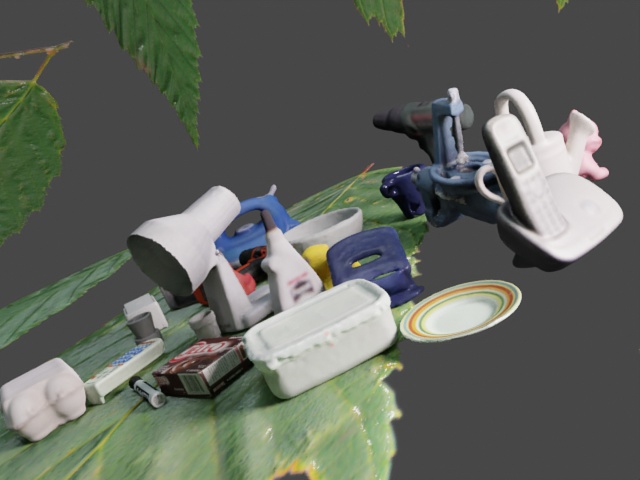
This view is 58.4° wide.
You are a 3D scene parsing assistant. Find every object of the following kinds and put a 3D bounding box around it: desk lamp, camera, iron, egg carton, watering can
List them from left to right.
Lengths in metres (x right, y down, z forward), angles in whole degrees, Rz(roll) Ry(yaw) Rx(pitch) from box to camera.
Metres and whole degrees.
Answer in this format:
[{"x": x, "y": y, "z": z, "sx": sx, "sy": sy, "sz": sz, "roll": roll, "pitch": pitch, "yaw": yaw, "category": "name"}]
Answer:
[{"x": -0.394, "y": 0.225, "z": 0.815, "sx": 0.107, "sy": 0.069, "sz": 0.150, "roll": -29, "pitch": 14, "yaw": -29, "category": "egg carton"}, {"x": -0.252, "y": 0.062, "z": 1.195, "sx": 0.143, "sy": 0.101, "sz": 0.137, "roll": -20, "pitch": 12, "yaw": 9, "category": "camera"}, {"x": -0.163, "y": 0.036, "z": 0.884, "sx": 0.117, "sy": 0.214, "sz": 0.204, "roll": -9, "pitch": 18, "yaw": 46, "category": "desk lamp"}, {"x": -0.180, "y": -0.020, "z": 1.329, "sx": 0.259, "sy": 0.141, "sz": 0.118, "roll": -25, "pitch": 13, "yaw": -16, "category": "iron"}, {"x": 0.299, "y": -0.122, "z": 0.807, "sx": 0.173, "sy": 0.194, "sz": 0.100, "roll": -27, "pitch": 13, "yaw": -23, "category": "watering can"}]

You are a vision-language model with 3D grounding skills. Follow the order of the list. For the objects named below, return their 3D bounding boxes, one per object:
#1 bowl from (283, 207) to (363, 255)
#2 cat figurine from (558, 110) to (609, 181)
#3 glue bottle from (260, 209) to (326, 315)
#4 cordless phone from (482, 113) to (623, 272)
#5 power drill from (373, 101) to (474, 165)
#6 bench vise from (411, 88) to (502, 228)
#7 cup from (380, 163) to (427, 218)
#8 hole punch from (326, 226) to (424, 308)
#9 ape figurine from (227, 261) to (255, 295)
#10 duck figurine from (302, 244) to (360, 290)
[{"x": 0.010, "y": 0.004, "z": 1.054, "sx": 0.167, "sy": 0.075, "sz": 0.167, "roll": -21, "pitch": 12, "yaw": 5, "category": "bowl"}, {"x": 0.400, "y": -0.144, "z": 0.910, "sx": 0.128, "sy": 0.118, "sz": 0.067, "roll": -29, "pitch": 14, "yaw": -29, "category": "cat figurine"}, {"x": -0.042, "y": 0.041, "z": 0.747, "sx": 0.078, "sy": 0.173, "sz": 0.037, "roll": -31, "pitch": 15, "yaw": -36, "category": "glue bottle"}, {"x": 0.263, "y": -0.070, "z": 0.666, "sx": 0.148, "sy": 0.185, "sz": 0.093, "roll": -29, "pitch": 14, "yaw": -31, "category": "cordless phone"}, {"x": 0.231, "y": -0.198, "z": 1.222, "sx": 0.228, "sy": 0.208, "sz": 0.076, "roll": -10, "pitch": 17, "yaw": 44, "category": "power drill"}, {"x": 0.203, "y": -0.126, "z": 0.932, "sx": 0.206, "sy": 0.220, "sz": 0.122, "roll": -9, "pitch": 18, "yaw": 47, "category": "bench vise"}, {"x": 0.169, "y": -0.087, "z": 1.121, "sx": 0.118, "sy": 0.095, "sz": 0.091, "roll": -31, "pitch": 15, "yaw": -37, "category": "cup"}, {"x": 0.069, "y": 0.040, "z": 0.756, "sx": 0.108, "sy": 0.091, "sz": 0.101, "roll": -21, "pitch": 12, "yaw": 4, "category": "hole punch"}, {"x": -0.159, "y": 0.074, "z": 1.003, "sx": 0.077, "sy": 0.092, "sz": 0.076, "roll": -21, "pitch": 12, "yaw": 5, "category": "ape figurine"}, {"x": 0.009, "y": 0.046, "z": 0.843, "sx": 0.104, "sy": 0.086, "sz": 0.077, "roll": -21, "pitch": 12, "yaw": 5, "category": "duck figurine"}]
